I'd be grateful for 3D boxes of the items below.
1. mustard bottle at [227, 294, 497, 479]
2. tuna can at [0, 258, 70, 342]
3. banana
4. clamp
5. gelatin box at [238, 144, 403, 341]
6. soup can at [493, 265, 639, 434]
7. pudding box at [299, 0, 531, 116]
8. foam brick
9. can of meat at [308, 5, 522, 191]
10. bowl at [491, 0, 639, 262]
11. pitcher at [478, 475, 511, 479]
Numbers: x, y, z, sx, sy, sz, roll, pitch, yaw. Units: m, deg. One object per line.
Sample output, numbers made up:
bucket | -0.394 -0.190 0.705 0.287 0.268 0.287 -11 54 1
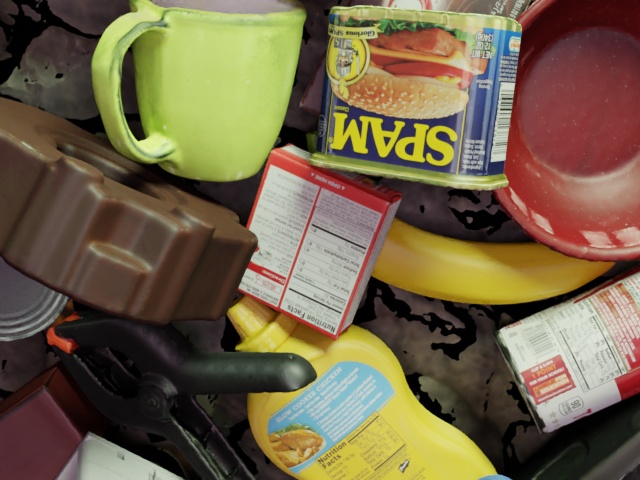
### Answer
mustard bottle | 0.014 0.107 0.637 0.096 0.058 0.191 -40 100 10
tuna can | -0.185 0.014 0.630 0.086 0.034 0.086 0 102 0
banana | 0.073 0.002 0.625 0.197 0.037 0.070 21 103 -4
clamp | -0.084 0.096 0.620 0.172 0.039 0.120 19 112 25
gelatin box | -0.004 0.001 0.598 0.073 0.030 0.089 25 111 14
soup can | 0.161 0.063 0.623 0.102 0.068 0.068 -26 101 6
pudding box | 0.052 -0.106 0.600 0.090 0.039 0.113 25 101 -4
foam brick | -0.174 0.119 0.644 0.078 0.053 0.051 -35 100 8
can of meat | 0.049 -0.074 0.546 0.102 0.057 0.084 11 102 28
bowl | 0.160 -0.072 0.595 0.162 0.055 0.162 -1 106 -5
pitcher | 0.156 0.238 0.565 0.243 0.145 0.149 34 88 -2
